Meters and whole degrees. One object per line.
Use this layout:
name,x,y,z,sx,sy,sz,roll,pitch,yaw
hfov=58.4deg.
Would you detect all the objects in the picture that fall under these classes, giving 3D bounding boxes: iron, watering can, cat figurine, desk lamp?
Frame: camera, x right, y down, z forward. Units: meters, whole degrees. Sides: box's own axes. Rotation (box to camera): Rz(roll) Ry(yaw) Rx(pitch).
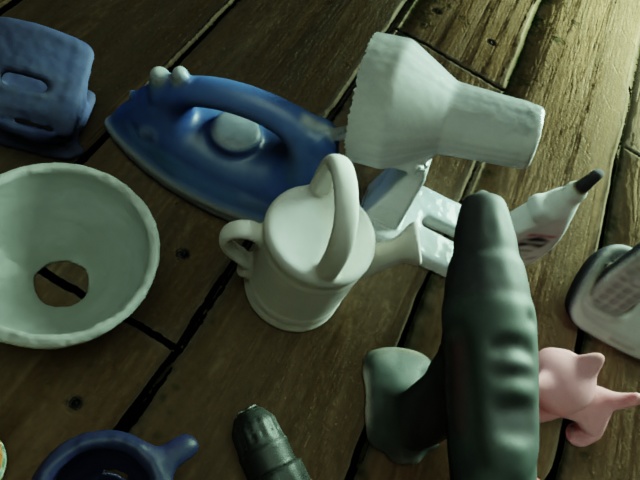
iron,-0.091,-0.107,0.564,0.258,0.141,0.119,21,58,-6
watering can,0.004,0.000,0.505,0.173,0.194,0.101,-15,67,-24
cat figurine,0.241,0.143,0.547,0.128,0.117,0.067,18,58,-8
desk lamp,0.107,-0.081,0.572,0.203,0.213,0.118,24,57,-4

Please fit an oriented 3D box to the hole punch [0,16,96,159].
hole punch,-0.277,-0.145,0.554,0.109,0.091,0.101,13,59,-11

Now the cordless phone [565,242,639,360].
cordless phone,0.369,0.049,0.602,0.147,0.185,0.094,25,57,-3

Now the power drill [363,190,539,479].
power drill,0.104,0.103,0.471,0.076,0.208,0.229,6,60,-14

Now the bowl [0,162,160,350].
bowl,-0.223,0.021,0.489,0.168,0.074,0.167,8,60,-14

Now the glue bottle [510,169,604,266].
glue bottle,0.237,-0.023,0.606,0.078,0.173,0.037,0,62,-18

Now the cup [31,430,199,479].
cup,-0.144,0.184,0.412,0.118,0.095,0.091,-29,74,-29
